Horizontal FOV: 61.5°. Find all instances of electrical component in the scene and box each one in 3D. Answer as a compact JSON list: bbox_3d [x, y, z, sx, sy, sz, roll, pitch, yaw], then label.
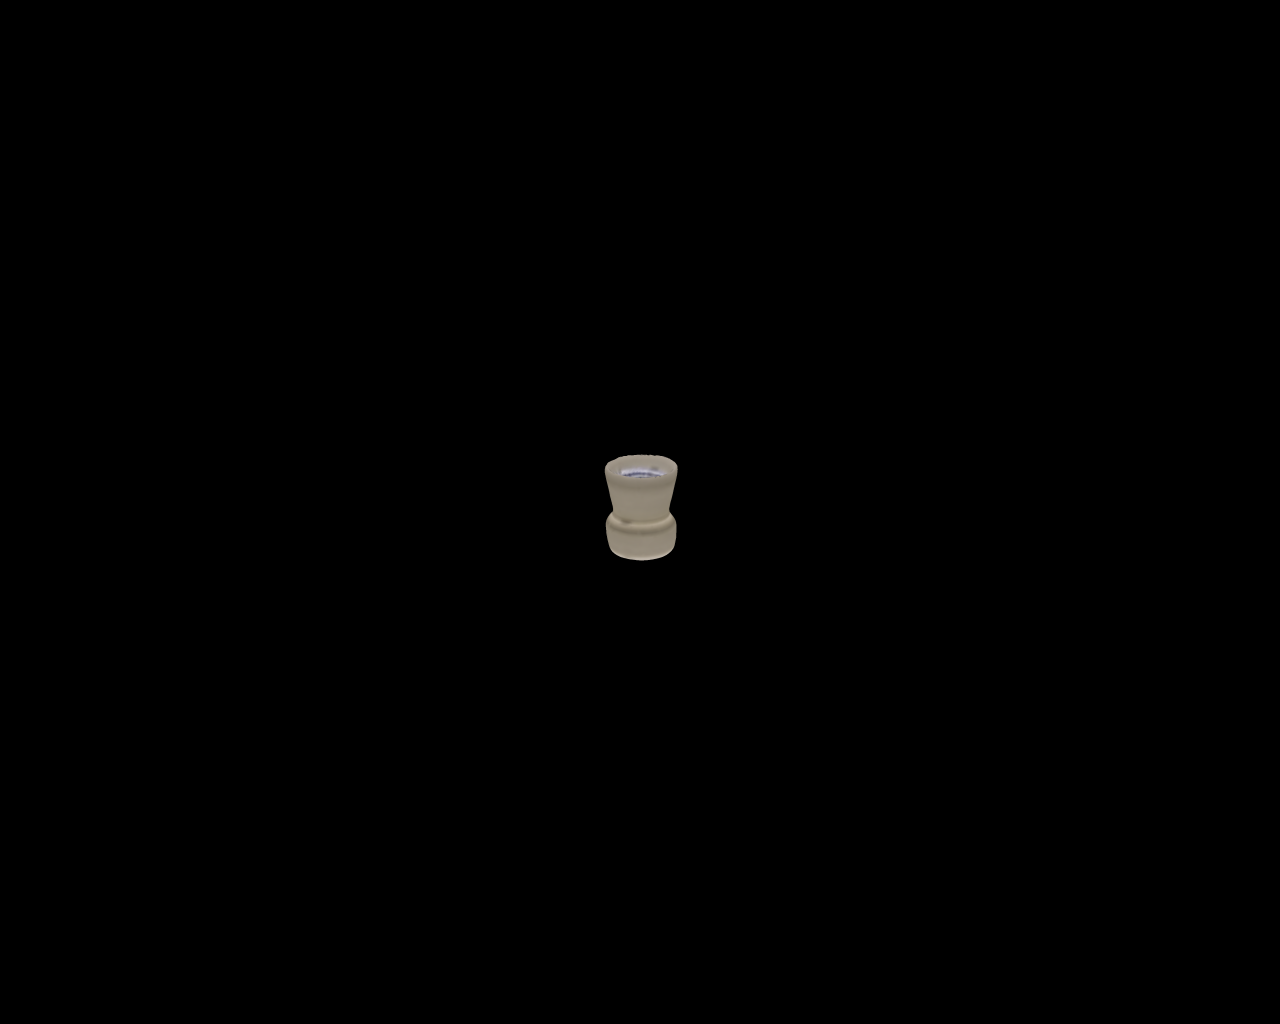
[{"bbox_3d":[0.001,-0.003,0.650,0.045,0.055,0.045,0,22,0],"label":"electrical component"}]
